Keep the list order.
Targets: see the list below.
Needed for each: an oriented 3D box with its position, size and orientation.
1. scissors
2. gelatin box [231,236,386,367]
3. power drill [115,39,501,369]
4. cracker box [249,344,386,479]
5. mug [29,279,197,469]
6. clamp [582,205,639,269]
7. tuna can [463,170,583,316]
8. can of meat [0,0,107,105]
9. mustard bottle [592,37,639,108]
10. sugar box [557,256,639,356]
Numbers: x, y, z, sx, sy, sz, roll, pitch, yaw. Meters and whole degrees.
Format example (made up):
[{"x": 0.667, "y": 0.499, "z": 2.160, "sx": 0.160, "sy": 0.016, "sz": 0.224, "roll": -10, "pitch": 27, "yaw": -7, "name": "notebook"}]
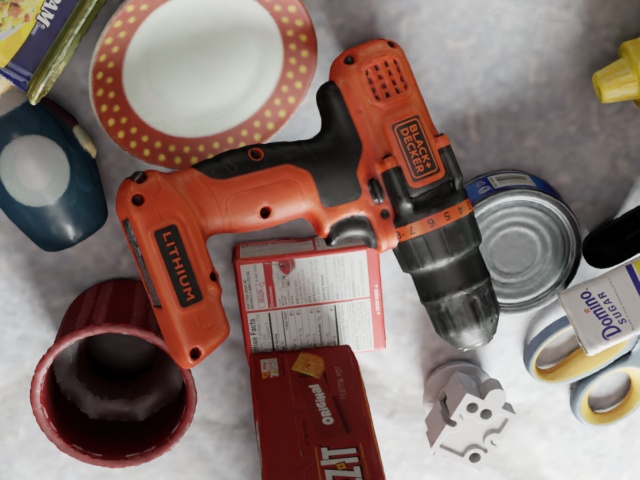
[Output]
[{"x": 0.233, "y": 0.059, "z": 0.693, "sx": 0.202, "sy": 0.016, "sz": 0.096, "roll": -21, "pitch": 113, "yaw": 4, "name": "scissors"}, {"x": -0.006, "y": 0.035, "z": 0.656, "sx": 0.089, "sy": 0.030, "sz": 0.073, "roll": -7, "pitch": 113, "yaw": -1, "name": "gelatin box"}, {"x": -0.004, "y": 0.001, "z": 0.586, "sx": 0.187, "sy": 0.057, "sz": 0.184, "roll": -22, "pitch": 91, "yaw": -17, "name": "power drill"}, {"x": 0.005, "y": 0.195, "z": 0.633, "sx": 0.072, "sy": 0.164, "sz": 0.214, "roll": -6, "pitch": 121, "yaw": -5, "name": "cracker box"}, {"x": -0.110, "y": 0.066, "z": 0.632, "sx": 0.117, "sy": 0.081, "sz": 0.093, "roll": -42, "pitch": 109, "yaw": 12, "name": "mug"}, {"x": 0.256, "y": -0.045, "z": 0.620, "sx": 0.209, "sy": 0.036, "sz": 0.165, "roll": -15, "pitch": 157, "yaw": -16, "name": "clamp"}, {"x": 0.115, "y": 0.003, "z": 0.651, "sx": 0.086, "sy": 0.034, "sz": 0.086, "roll": -2, "pitch": 112, "yaw": -4, "name": "tuna can"}, {"x": -0.148, "y": -0.132, "z": 0.523, "sx": 0.084, "sy": 0.057, "sz": 0.102, "roll": 33, "pitch": 107, "yaw": -13, "name": "can of meat"}, {"x": 0.248, "y": -0.116, "z": 0.600, "sx": 0.191, "sy": 0.058, "sz": 0.096, "roll": -19, "pitch": 129, "yaw": 3, "name": "mustard bottle"}, {"x": 0.228, "y": 0.013, "z": 0.611, "sx": 0.176, "sy": 0.093, "sz": 0.048, "roll": -29, "pitch": 77, "yaw": 14, "name": "sugar box"}]
